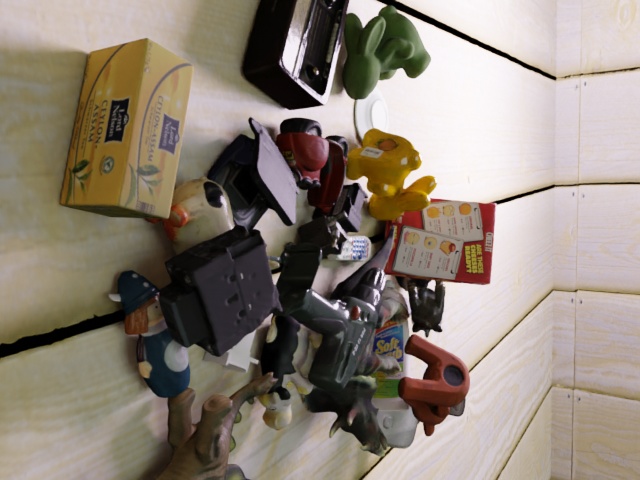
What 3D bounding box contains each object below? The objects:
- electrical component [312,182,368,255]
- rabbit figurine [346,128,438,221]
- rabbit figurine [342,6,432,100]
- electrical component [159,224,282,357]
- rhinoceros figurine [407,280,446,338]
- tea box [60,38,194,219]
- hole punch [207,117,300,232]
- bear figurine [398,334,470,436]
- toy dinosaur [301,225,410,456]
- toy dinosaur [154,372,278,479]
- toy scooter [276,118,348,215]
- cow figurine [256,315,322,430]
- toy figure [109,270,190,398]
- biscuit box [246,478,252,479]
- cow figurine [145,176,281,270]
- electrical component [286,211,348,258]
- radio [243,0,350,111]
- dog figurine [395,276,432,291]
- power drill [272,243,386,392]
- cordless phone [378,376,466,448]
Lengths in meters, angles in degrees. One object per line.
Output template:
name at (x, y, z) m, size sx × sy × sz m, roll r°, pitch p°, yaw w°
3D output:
electrical component at (0.029, -0.038, 0.915) m, size 0.047 × 0.075 × 0.119 m, roll 46°, pitch 58°, yaw -48°
rabbit figurine at (0.138, -0.109, 1.020) m, size 0.122 × 0.163 × 0.173 m, roll -62°, pitch 158°, yaw -45°
rabbit figurine at (0.104, -0.330, 0.967) m, size 0.170 × 0.121 × 0.158 m, roll -49°, pitch 138°, yaw -23°
electrical component at (-0.114, 0.061, 0.610) m, size 0.134 × 0.058 × 0.114 m, roll -34°, pitch 121°, yaw -36°
rhinoceros figurine at (0.212, 0.135, 1.051) m, size 0.190 × 0.073 × 0.112 m, roll 34°, pitch 48°, yaw -78°
tea box at (-0.199, -0.110, 0.556) m, size 0.068 × 0.098 × 0.169 m, roll 19°, pitch 75°, yaw -55°
hole punch at (-0.092, -0.077, 0.740) m, size 0.142 × 0.092 × 0.116 m, roll 53°, pitch 27°, yaw -38°
bear figurine at (0.189, 0.268, 0.970) m, size 0.195 × 0.132 × 0.120 m, roll 109°, pitch -1°, yaw -57°
toy dinosaur at (0.062, 0.157, 0.947) m, size 0.192 × 0.131 × 0.404 m, roll 18°, pitch 72°, yaw -55°
toy dinosaur at (-0.187, 0.335, 0.604) m, size 0.471 × 0.105 × 0.198 m, roll -46°, pitch 132°, yaw -38°
toy scooter at (-0.008, -0.112, 0.856) m, size 0.183 × 0.075 × 0.135 m, roll 8°, pitch 87°, yaw -60°
cow figurine at (-0.058, 0.193, 0.808) m, size 0.098 × 0.068 × 0.167 m, roll 44°, pitch 54°, yaw -42°
toy figure at (-0.191, 0.106, 0.622) m, size 0.064 × 0.058 × 0.154 m, roll -106°, pitch -177°, yaw -72°
biscuit box at (-0.123, 0.438, 0.738) m, size 0.062 × 0.059 × 0.203 m, roll 58°, pitch 47°, yaw -39°
cow figurine at (-0.127, 0.011, 0.686) m, size 0.127 × 0.086 × 0.194 m, roll -43°, pitch 126°, yaw -37°
electrical component at (-0.003, -0.003, 0.855) m, size 0.045 × 0.102 × 0.078 m, roll 43°, pitch 33°, yaw -51°
radio at (-0.028, -0.318, 0.808) m, size 0.131 × 0.073 × 0.229 m, roll 31°, pitch 68°, yaw -52°
dog figurine at (0.242, 0.027, 1.225) m, size 0.172 × 0.121 × 0.190 m, roll 11°, pitch 98°, yaw -52°
power drill at (0.016, 0.092, 0.807) m, size 0.207 × 0.086 × 0.232 m, roll 53°, pitch 49°, yaw -43°
cordless phone at (0.199, 0.355, 1.091) m, size 0.088 × 0.184 × 0.146 m, roll 38°, pitch 61°, yaw -55°
